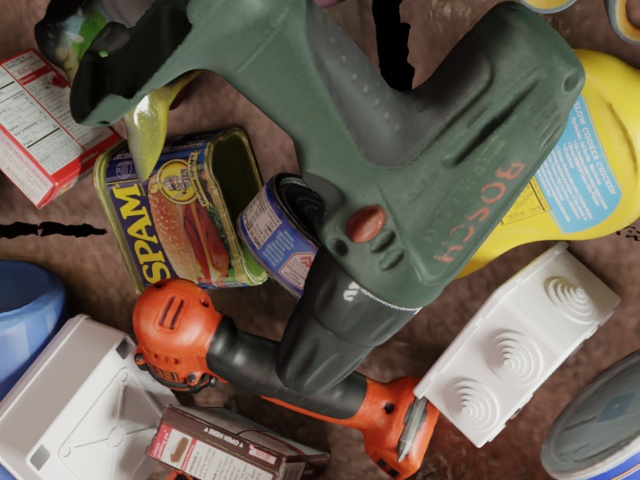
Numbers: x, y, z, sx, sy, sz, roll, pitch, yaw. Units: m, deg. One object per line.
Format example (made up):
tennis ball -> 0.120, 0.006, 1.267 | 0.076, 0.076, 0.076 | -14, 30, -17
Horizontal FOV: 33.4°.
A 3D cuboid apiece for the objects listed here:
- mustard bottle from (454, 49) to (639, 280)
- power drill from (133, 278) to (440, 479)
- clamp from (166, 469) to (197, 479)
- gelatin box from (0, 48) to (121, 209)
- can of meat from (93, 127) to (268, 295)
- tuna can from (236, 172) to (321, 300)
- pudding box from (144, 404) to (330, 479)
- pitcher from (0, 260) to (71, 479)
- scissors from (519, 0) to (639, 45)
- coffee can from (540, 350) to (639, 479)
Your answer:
mustard bottle -> 0.117, -0.044, 0.547 | 0.192, 0.058, 0.096 | -18, 101, 33
power drill -> -0.024, 0.091, 0.662 | 0.187, 0.057, 0.184 | 20, 165, 3
clamp -> -0.017, 0.222, 0.685 | 0.210, 0.165, 0.036 | 38, 90, -14
gelatin box -> -0.181, -0.072, 0.673 | 0.089, 0.073, 0.030 | 46, 127, -3
can of meat -> -0.080, -0.017, 0.664 | 0.084, 0.057, 0.102 | -6, 114, 26
tuna can -> -0.004, 0.001, 0.614 | 0.086, 0.086, 0.034 | 41, 110, 1
pudding box -> -0.051, 0.142, 0.703 | 0.090, 0.113, 0.039 | 20, 84, 17
pitcher -> -0.242, 0.142, 0.785 | 0.145, 0.149, 0.243 | 21, 122, 38
scissors -> 0.127, -0.187, 0.490 | 0.096, 0.016, 0.202 | 0, 116, 27
coffee can -> 0.204, 0.140, 0.576 | 0.140, 0.102, 0.103 | 48, 126, -4
